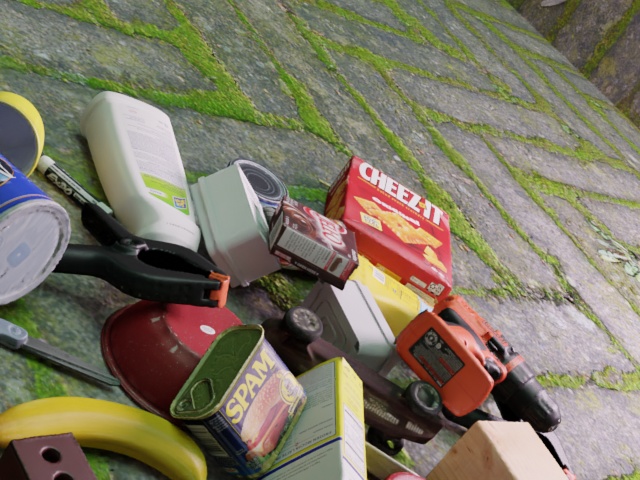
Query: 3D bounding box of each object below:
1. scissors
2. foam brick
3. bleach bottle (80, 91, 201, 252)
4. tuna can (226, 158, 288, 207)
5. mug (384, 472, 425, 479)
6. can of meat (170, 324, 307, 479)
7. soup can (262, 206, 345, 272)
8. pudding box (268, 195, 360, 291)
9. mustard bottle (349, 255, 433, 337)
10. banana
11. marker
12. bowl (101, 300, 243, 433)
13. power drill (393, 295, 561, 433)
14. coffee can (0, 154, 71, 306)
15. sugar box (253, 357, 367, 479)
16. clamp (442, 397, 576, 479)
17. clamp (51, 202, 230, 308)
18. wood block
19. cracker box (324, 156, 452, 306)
[{"bbox_3d":[-0.260,0.082,0.853,0.201,0.016,0.096,34,23,-3],"label":"scissors"},{"bbox_3d":[-0.187,0.181,0.736,0.052,0.051,0.078,3,41,-48],"label":"foam brick"},{"bbox_3d":[-0.185,-0.051,1.120,0.102,0.068,0.251,18,33,-34],"label":"bleach bottle"},{"bbox_3d":[-0.081,-0.061,1.294,0.086,0.034,0.086,28,27,-16],"label":"tuna can"},{"bbox_3d":[0.056,0.243,0.897,0.117,0.082,0.093,39,26,4],"label":"mug"},{"bbox_3d":[-0.064,0.136,0.894,0.084,0.058,0.102,56,48,-28],"label":"can of meat"},{"bbox_3d":[-0.025,0.002,1.219,0.102,0.069,0.068,11,36,-41],"label":"soup can"},{"bbox_3d":[-0.007,0.001,1.112,0.090,0.039,0.113,27,17,-9],"label":"pudding box"},{"bbox_3d":[0.103,0.093,1.234,0.191,0.058,0.096,33,15,-7],"label":"mustard bottle"},{"bbox_3d":[-0.163,0.155,0.826,0.197,0.037,0.069,23,25,-25],"label":"banana"},{"bbox_3d":[-0.262,-0.060,1.088,0.121,0.020,0.020,40,26,7],"label":"marker"},{"bbox_3d":[-0.113,0.098,0.964,0.162,0.055,0.162,28,27,-16],"label":"bowl"},{"bbox_3d":[0.163,0.134,1.101,0.184,0.057,0.187,46,14,19],"label":"power drill"},{"bbox_3d":[-0.290,-0.027,0.881,0.140,0.103,0.102,38,25,23],"label":"coffee can"},{"bbox_3d":[-0.009,0.182,0.903,0.048,0.093,0.176,50,20,-27],"label":"sugar box"},{"bbox_3d":[0.208,0.212,1.178,0.120,0.039,0.171,-29,74,-40],"label":"clamp"},{"bbox_3d":[-0.176,0.014,0.980,0.210,0.036,0.164,15,21,11],"label":"clamp"},{"bbox_3d":[0.202,0.280,1.008,0.090,0.090,0.206,10,36,-43],"label":"wood block"},{"bbox_3d":[0.087,-0.007,1.368,0.164,0.072,0.213,32,25,-10],"label":"cracker box"}]
